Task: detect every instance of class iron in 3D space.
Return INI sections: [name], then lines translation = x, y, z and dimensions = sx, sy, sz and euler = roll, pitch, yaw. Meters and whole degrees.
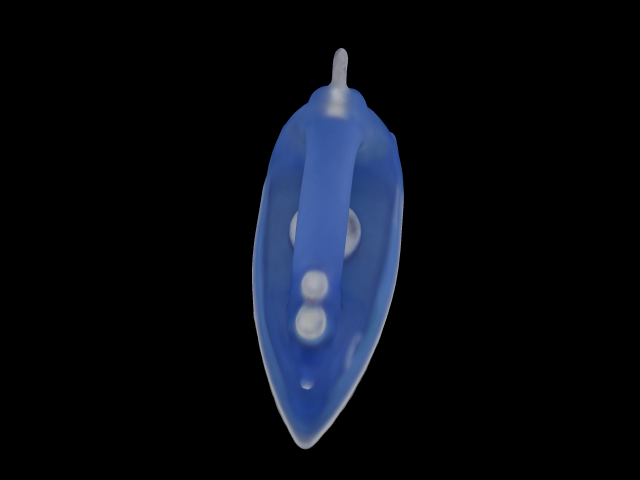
[iron]
translation = 0.004, 0.001, 0.400
dimensions = 0.118, 0.141, 0.258
euler = 5, 62, 3
